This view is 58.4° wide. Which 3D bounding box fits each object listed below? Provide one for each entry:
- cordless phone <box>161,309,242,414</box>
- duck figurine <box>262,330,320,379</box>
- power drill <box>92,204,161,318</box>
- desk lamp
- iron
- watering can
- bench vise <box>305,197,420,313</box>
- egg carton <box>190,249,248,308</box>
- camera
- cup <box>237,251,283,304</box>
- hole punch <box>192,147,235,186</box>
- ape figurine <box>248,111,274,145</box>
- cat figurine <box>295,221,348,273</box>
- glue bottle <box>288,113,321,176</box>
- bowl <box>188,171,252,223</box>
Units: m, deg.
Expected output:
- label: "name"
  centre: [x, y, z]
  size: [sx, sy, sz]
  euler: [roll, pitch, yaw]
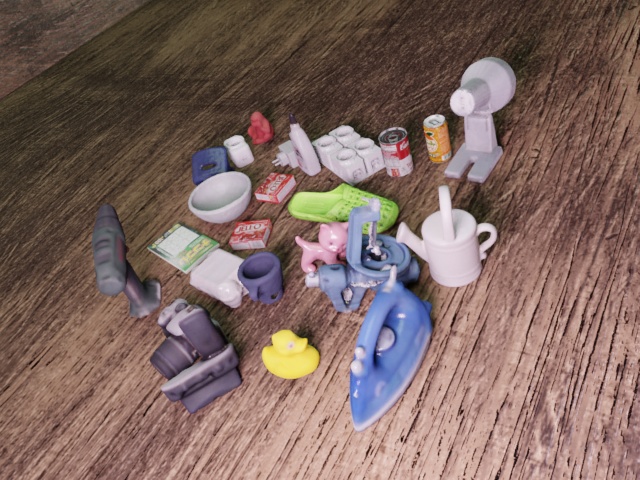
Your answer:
- label: "cordless phone"
  centre: [-0.228, 0.204, 1.012]
  size: [0.148, 0.185, 0.093]
  euler: [-33, 41, -15]
- label: "duck figurine"
  centre: [-0.060, 0.196, 1.028]
  size: [0.104, 0.086, 0.077]
  euler: [-3, 43, 20]
- label: "power drill"
  centre: [-0.426, 0.058, 1.243]
  size: [0.075, 0.209, 0.229]
  euler: [-21, 40, -1]
- label: "desk lamp"
  centre: [0.355, -0.275, 1.285]
  size: [0.117, 0.214, 0.203]
  euler: [13, 50, 34]
- label: "iron"
  centre: [0.098, 0.171, 0.946]
  size: [0.118, 0.142, 0.259]
  euler: [6, 47, 29]
- label: "watering can"
  centre: [0.231, -0.011, 1.054]
  size: [0.173, 0.194, 0.100]
  euler: [-21, 40, 0]
- label: "bench vise"
  centre: [0.073, 0.034, 1.051]
  size: [0.207, 0.220, 0.121]
  euler: [-30, 41, -11]
- label: "egg carton"
  centre: [-0.205, 0.081, 1.233]
  size: [0.149, 0.069, 0.107]
  euler: [19, 54, 38]
- label: "camera"
  centre: [-0.273, 0.191, 1.112]
  size: [0.142, 0.101, 0.137]
  euler: [20, 54, 38]
- label: "cup"
  centre: [-0.112, 0.094, 1.158]
  size: [0.091, 0.095, 0.117]
  euler: [-8, 41, 14]
- label: "hole punch"
  centre: [-0.292, -0.191, 1.561]
  size: [0.108, 0.091, 0.101]
  euler: [-13, 40, 10]
- label: "ape figurine"
  centre: [-0.175, -0.332, 1.670]
  size: [0.076, 0.092, 0.077]
  euler: [-41, 44, -23]
- label: "cat figurine"
  centre: [0.011, 0.004, 1.190]
  size: [0.127, 0.118, 0.067]
  euler: [-7, 42, 16]
- label: "glue bottle"
  centre: [-0.049, -0.249, 1.458]
  size: [0.037, 0.173, 0.077]
  euler: [-34, 42, -16]
- label: "bowl"
  centre: [-0.241, -0.095, 1.443]
  size: [0.167, 0.075, 0.167]
  euler: [-12, 40, 10]
